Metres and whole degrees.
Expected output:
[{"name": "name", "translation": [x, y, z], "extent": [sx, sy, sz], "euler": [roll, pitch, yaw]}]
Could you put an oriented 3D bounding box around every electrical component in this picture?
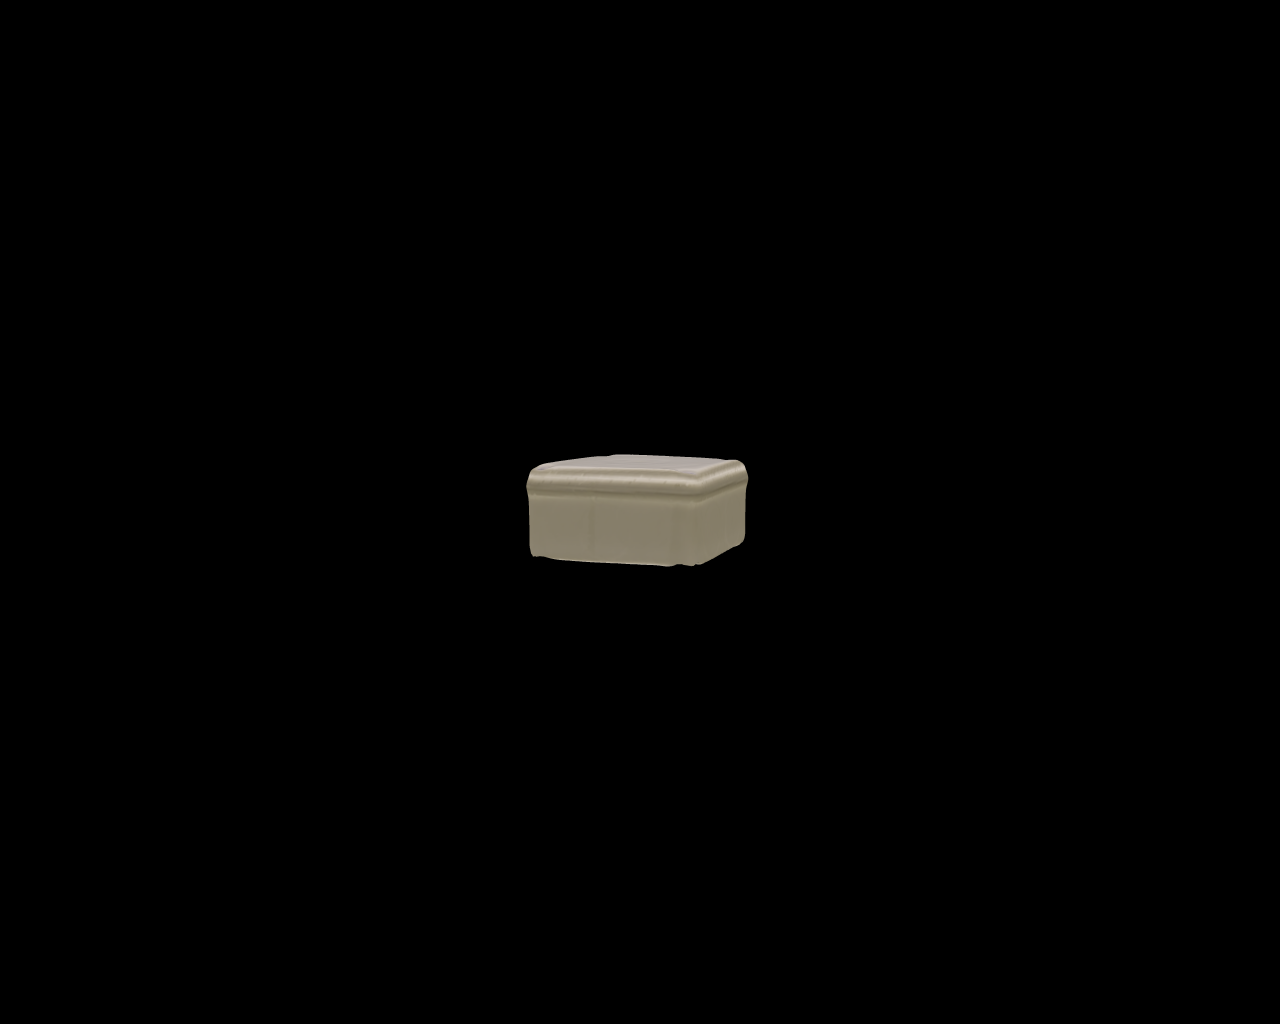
[{"name": "electrical component", "translation": [0.001, -0.003, 0.650], "extent": [0.109, 0.056, 0.109], "euler": [3, 8, 22]}]
